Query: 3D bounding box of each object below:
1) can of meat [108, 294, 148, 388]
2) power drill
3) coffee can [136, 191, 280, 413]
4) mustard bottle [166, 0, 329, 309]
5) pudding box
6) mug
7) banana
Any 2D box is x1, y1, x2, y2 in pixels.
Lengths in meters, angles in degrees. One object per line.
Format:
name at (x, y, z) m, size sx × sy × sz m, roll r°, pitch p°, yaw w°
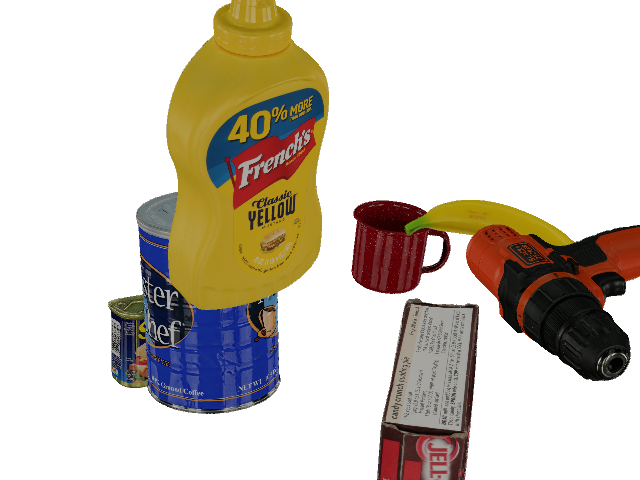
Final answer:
can of meat at (-0.175, 0.105, 1.145) m, size 0.101 × 0.084 × 0.058 m, roll -8°, pitch 19°, yaw -35°
power drill at (0.218, 0.028, 0.753) m, size 0.187 × 0.057 × 0.184 m, roll -9°, pitch 28°, yaw -15°
coffee can at (-0.082, 0.043, 0.796) m, size 0.103 × 0.140 × 0.103 m, roll 0°, pitch 20°, yaw 0°
mustard bottle at (-0.039, -0.056, 0.595) m, size 0.096 × 0.192 × 0.058 m, roll -22°, pitch 44°, yaw -30°
pudding box at (0.047, 0.090, 0.471) m, size 0.039 × 0.090 × 0.113 m, roll 7°, pitch 25°, yaw 6°
mug at (0.092, 0.010, 1.235) m, size 0.117 × 0.081 × 0.093 m, roll 3°, pitch 25°, yaw -6°
banana at (0.184, -0.002, 1.045) m, size 0.198 × 0.069 × 0.037 m, roll 17°, pitch -29°, yaw 26°
